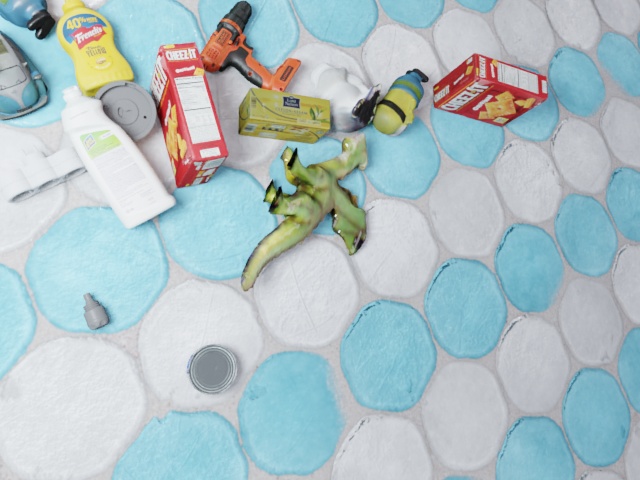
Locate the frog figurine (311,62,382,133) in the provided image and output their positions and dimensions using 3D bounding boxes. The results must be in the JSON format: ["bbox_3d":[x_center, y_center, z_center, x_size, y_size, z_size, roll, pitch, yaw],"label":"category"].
[{"bbox_3d":[0.042,-0.311,1.129,0.161,0.120,0.139,29,74,24],"label":"frog figurine"}]

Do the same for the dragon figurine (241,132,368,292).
[{"bbox_3d":[0.003,-0.052,1.037,0.241,0.121,0.416,27,69,-24],"label":"dragon figurine"}]
